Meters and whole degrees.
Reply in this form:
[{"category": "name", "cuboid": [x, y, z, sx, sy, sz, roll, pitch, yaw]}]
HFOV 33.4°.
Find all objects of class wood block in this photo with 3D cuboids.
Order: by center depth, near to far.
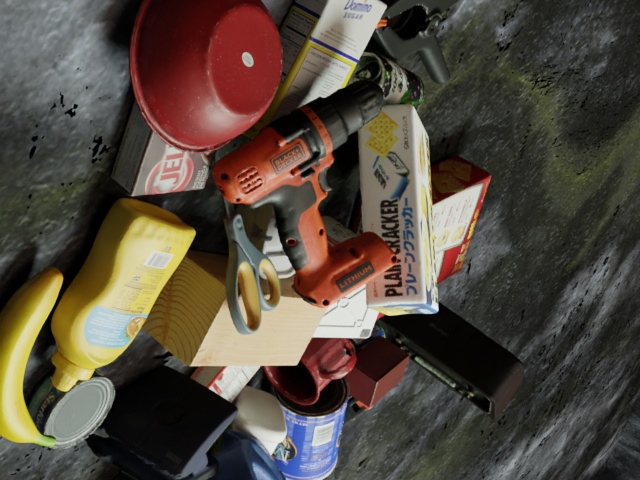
[{"category": "wood block", "cuboid": [-0.089, 0.075, 1.144, 0.205, 0.090, 0.091, 11, 111, -59]}]

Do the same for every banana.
[{"category": "banana", "cuboid": [-0.269, 0.111, 0.952, 0.069, 0.037, 0.198, -15, 129, -38]}]

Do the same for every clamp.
[{"category": "clamp", "cuboid": [0.112, -0.236, 1.178, 0.209, 0.036, 0.165, -21, 137, -45]}, {"category": "clamp", "cuboid": [0.031, 0.246, 1.513, 0.120, 0.039, 0.171, -44, 175, -15]}]

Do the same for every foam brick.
[{"category": "foam brick", "cuboid": [0.073, 0.175, 1.423, 0.078, 0.051, 0.053, -32, 146, -44]}]

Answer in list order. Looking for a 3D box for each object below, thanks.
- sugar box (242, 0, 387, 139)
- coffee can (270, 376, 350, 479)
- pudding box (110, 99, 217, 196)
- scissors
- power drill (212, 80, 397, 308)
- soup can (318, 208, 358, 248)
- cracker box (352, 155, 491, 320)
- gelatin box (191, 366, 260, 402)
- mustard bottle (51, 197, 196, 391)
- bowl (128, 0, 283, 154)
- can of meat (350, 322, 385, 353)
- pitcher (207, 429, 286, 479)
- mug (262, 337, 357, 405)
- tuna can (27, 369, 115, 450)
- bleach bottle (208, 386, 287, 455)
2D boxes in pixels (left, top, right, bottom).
[{"category": "sugar box", "cuboid": [-0.010, -0.172, 1.047, 0.093, 0.048, 0.176, 12, 107, -58]}, {"category": "coffee can", "cuboid": [-0.020, 0.241, 1.418, 0.102, 0.103, 0.140, -32, 144, -37]}, {"category": "pudding box", "cuboid": [-0.129, -0.096, 0.948, 0.089, 0.039, 0.114, -11, 129, -51]}, {"category": "scissors", "cuboid": [-0.074, -0.009, 1.047, 0.096, 0.016, 0.202, -2, 85, -63]}, {"category": "power drill", "cuboid": [0.007, -0.043, 1.036, 0.184, 0.057, 0.187, -31, 117, -11]}, {"category": "soup can", "cuboid": [-0.008, 0.001, 1.177, 0.068, 0.102, 0.068, -37, 147, -30]}, {"category": "cracker box", "cuboid": [0.122, -0.005, 1.409, 0.213, 0.072, 0.164, -25, 139, -43]}, {"category": "gelatin box", "cuboid": [-0.112, 0.157, 1.259, 0.089, 0.030, 0.073, -50, 152, -16]}, {"category": "mustard bottle", "cuboid": [-0.195, 0.057, 0.989, 0.192, 0.058, 0.096, -59, 153, 7]}, {"category": "bowl", "cuboid": [-0.081, -0.150, 0.888, 0.161, 0.055, 0.162, -16, 110, -50]}, {"category": "can of meat", "cuboid": [0.039, 0.162, 1.476, 0.083, 0.057, 0.102, -20, 136, -50]}, {"category": "pitcher", "cuboid": [-0.145, 0.346, 1.220, 0.243, 0.149, 0.145, -31, 126, 6]}, {"category": "mug", "cuboid": [-0.005, 0.147, 1.333, 0.081, 0.117, 0.093, -40, 120, -37]}, {"category": "tuna can", "cuboid": [-0.246, 0.162, 1.051, 0.086, 0.034, 0.086, -38, 148, -30]}, {"category": "bleach bottle", "cuboid": [-0.125, 0.311, 1.339, 0.068, 0.102, 0.251, 22, 107, -16]}]
